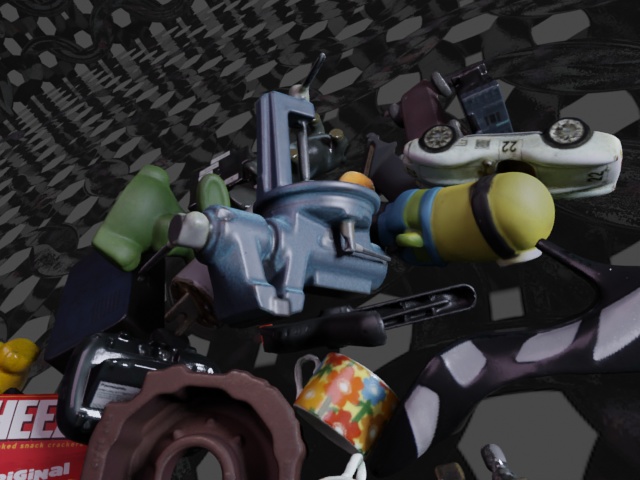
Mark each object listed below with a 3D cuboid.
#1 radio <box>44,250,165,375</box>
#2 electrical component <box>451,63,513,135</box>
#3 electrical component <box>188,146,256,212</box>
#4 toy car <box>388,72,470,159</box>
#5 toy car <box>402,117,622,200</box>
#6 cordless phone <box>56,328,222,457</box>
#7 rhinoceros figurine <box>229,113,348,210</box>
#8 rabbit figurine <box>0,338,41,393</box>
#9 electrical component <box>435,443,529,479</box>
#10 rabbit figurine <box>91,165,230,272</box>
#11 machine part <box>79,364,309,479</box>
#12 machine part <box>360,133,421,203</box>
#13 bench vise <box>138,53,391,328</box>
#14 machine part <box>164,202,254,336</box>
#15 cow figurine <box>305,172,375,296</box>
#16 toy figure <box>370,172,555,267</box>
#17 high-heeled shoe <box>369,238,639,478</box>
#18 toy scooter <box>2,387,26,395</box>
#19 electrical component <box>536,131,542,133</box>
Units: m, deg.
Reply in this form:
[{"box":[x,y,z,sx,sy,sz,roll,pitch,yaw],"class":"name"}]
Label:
[{"box":[-0.289,0.087,0.744,0.131,0.073,0.230,-31,32,4],"class":"radio"},{"box":[0.197,-0.153,0.645,0.048,0.074,0.119,-22,31,16],"class":"electrical component"},{"box":[-0.147,-0.090,0.860,0.115,0.058,0.134,-24,35,10],"class":"electrical component"},{"box":[0.141,-0.149,0.704,0.089,0.053,0.202,-37,30,27],"class":"toy car"},{"box":[0.179,-0.074,0.523,0.202,0.073,0.056,2,62,26],"class":"toy car"},{"box":[-0.179,0.125,0.547,0.088,0.146,0.184,-66,26,9],"class":"cordless phone"},{"box":[-0.046,-0.099,0.749,0.190,0.112,0.073,-34,60,-25],"class":"rhinoceros figurine"},{"box":[-0.468,0.198,0.675,0.162,0.122,0.173,-57,7,9],"class":"rabbit figurine"},{"box":[0.101,0.184,0.333,0.078,0.045,0.102,-8,34,-14],"class":"electrical component"},{"box":[-0.176,-0.008,0.694,0.159,0.170,0.121,-62,11,-14],"class":"rabbit figurine"},{"box":[-0.094,0.183,0.410,0.179,0.056,0.179,-2,66,4],"class":"machine part"},{"box":[0.085,-0.067,0.638,0.039,0.084,0.139,-3,34,-26],"class":"machine part"},{"box":[-0.034,-0.041,0.488,0.129,0.223,0.240,-30,58,54],"class":"bench vise"},{"box":[-0.092,0.021,0.636,0.079,0.079,0.243,0,37,39],"class":"machine part"},{"box":[0.001,-0.001,0.617,0.167,0.068,0.098,-48,-5,-24],"class":"cow figurine"},{"box":[0.128,-0.016,0.515,0.180,0.089,0.082,1,63,36],"class":"toy figure"},{"box":[0.158,0.110,0.380,0.145,0.086,0.248,40,93,24],"class":"high-heeled shoe"},{"box":[-0.361,0.245,0.601,0.184,0.075,0.135,2,47,45],"class":"toy scooter"},{"box":[0.227,-0.081,0.576,0.063,0.021,0.094,18,60,49],"class":"electrical component"}]
